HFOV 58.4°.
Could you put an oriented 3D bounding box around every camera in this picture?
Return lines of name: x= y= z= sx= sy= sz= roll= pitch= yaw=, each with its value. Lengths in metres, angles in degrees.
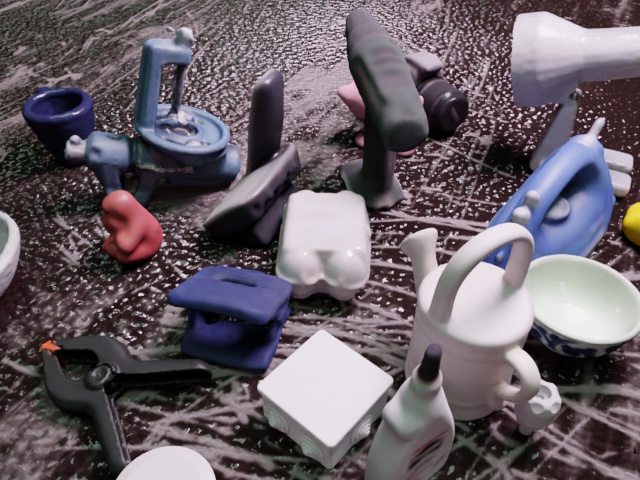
camera: x=0.156 y=-0.230 z=0.897 sx=0.143 sy=0.101 sz=0.136 roll=-21 pitch=46 yaw=-22

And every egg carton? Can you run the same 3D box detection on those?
egg carton: x=0.006 y=0.002 z=0.661 sx=0.107 sy=0.069 sz=0.150 roll=1 pitch=42 yaw=1

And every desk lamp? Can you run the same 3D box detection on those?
desk lamp: x=0.345 y=-0.191 z=0.772 sx=0.202 sy=0.214 sz=0.118 roll=17 pitch=45 yaw=18

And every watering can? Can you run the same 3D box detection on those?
watering can: x=0.128 y=0.060 z=0.506 sx=0.172 sy=0.194 sz=0.101 roll=31 pitch=50 yaw=29

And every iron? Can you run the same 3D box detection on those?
iron: x=0.254 y=-0.034 z=0.650 sx=0.118 sy=0.141 sz=0.259 roll=30 pitch=50 yaw=29

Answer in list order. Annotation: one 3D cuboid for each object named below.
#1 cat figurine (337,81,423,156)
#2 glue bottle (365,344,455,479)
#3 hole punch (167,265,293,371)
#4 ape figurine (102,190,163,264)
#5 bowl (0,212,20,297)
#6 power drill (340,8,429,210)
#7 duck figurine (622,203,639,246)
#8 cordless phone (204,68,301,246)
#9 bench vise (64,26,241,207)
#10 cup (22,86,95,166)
cat figurine: x=0.091 y=-0.197 z=0.847 sx=0.127 sy=0.118 sz=0.067 roll=12 pitch=43 yaw=13
glue bottle: x=0.074 y=0.136 z=0.436 sx=0.078 sy=0.173 sz=0.037 roll=-28 pitch=49 yaw=-28
hole punch: x=-0.088 y=0.062 z=0.577 sx=0.108 sy=0.091 sz=0.101 roll=10 pitch=43 yaw=10
ape figurine: x=-0.226 y=-0.019 z=0.665 sx=0.076 sy=0.092 sz=0.077 roll=-6 pitch=42 yaw=-7
bowl: x=-0.399 y=0.040 z=0.610 sx=0.167 sy=0.075 sz=0.167 roll=0 pitch=42 yaw=0
power drill: x=0.070 y=-0.156 z=0.734 sx=0.076 sy=0.208 sz=0.229 roll=-9 pitch=43 yaw=-10
duck figurine: x=0.427 y=-0.042 z=0.703 sx=0.105 sy=0.086 sz=0.077 roll=-24 pitch=47 yaw=-24
cordless phone: x=-0.082 y=-0.100 z=0.687 sx=0.094 sy=0.185 sz=0.148 roll=13 pitch=44 yaw=14
bench vise: x=-0.205 y=-0.141 z=0.705 sx=0.208 sy=0.220 sz=0.121 roll=-26 pitch=48 yaw=-26
cup: x=-0.368 y=-0.161 z=0.819 sx=0.092 sy=0.095 sz=0.117 roll=-28 pitch=49 yaw=-28
